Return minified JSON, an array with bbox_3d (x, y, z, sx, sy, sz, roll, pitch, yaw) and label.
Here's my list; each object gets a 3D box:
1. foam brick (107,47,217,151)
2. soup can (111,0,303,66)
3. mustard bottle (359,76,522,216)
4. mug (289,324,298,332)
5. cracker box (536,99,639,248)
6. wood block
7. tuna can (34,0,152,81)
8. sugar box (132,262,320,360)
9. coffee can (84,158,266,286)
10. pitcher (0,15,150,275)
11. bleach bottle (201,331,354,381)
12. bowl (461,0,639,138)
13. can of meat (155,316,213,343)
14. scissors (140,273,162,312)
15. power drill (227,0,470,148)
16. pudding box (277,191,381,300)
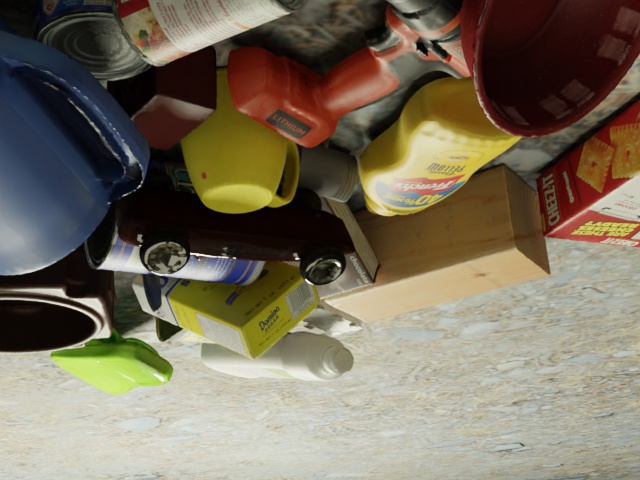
[{"bbox_3d":[-0.117,-0.108,0.787,0.051,0.053,0.078,13,152,-35],"label":"foam brick"},{"bbox_3d":[-0.069,-0.156,0.660,0.102,0.068,0.068,-17,155,25],"label":"soup can"},{"bbox_3d":[0.087,-0.069,0.911,0.096,0.058,0.192,2,157,-24],"label":"mustard bottle"},{"bbox_3d":[-0.060,0.040,1.122,0.117,0.093,0.081,-43,141,9],"label":"mug"},{"bbox_3d":[0.321,-0.064,0.950,0.164,0.072,0.214,6,156,-22],"label":"cracker box"},{"bbox_3d":[0.111,0.009,1.061,0.206,0.090,0.090,-17,153,28],"label":"wood block"},{"bbox_3d":[-0.150,-0.143,0.721,0.086,0.034,0.086,-4,157,-2],"label":"tuna can"},{"bbox_3d":[-0.093,0.049,1.021,0.177,0.093,0.048,18,136,42],"label":"sugar box"},{"bbox_3d":[-0.125,-0.017,0.938,0.140,0.103,0.103,8,154,-27],"label":"coffee can"},{"bbox_3d":[-0.228,-0.092,0.681,0.149,0.145,0.242,-39,145,-8],"label":"pitcher"},{"bbox_3d":[-0.040,0.136,1.266,0.102,0.068,0.251,17,169,-34],"label":"bleach bottle"},{"bbox_3d":[0.143,-0.149,0.675,0.161,0.055,0.162,-21,131,-27],"label":"bowl"},{"bbox_3d":[-0.132,0.085,1.242,0.083,0.057,0.102,8,155,-33],"label":"can of meat"},{"bbox_3d":[-0.142,0.022,1.000,0.096,0.016,0.202,-14,-158,-24],"label":"scissors"},{"bbox_3d":[0.029,-0.134,0.743,0.188,0.057,0.184,-19,154,31],"label":"power drill"},{"bbox_3d":[-0.007,0.001,1.018,0.090,0.039,0.113,-17,118,30],"label":"pudding box"}]
